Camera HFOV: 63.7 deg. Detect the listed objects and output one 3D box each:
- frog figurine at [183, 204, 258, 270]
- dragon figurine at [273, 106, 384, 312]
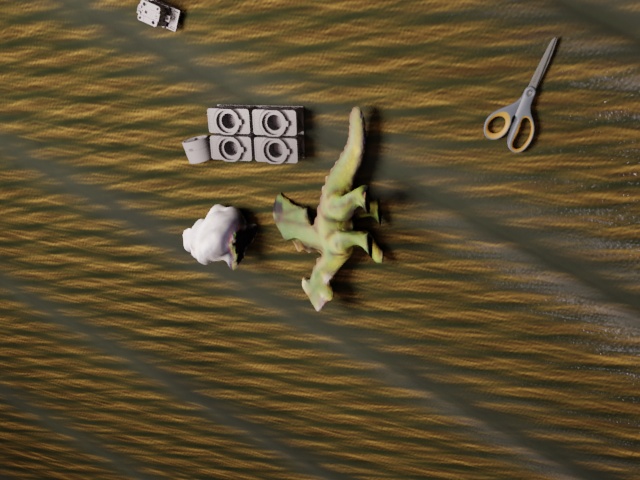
[{"bbox_3d":[-0.236,-0.014,1.122,0.160,0.121,0.138,14,81,20],"label":"frog figurine"},{"bbox_3d":[0.003,-0.053,1.049,0.242,0.123,0.407,-2,101,26],"label":"dragon figurine"}]
